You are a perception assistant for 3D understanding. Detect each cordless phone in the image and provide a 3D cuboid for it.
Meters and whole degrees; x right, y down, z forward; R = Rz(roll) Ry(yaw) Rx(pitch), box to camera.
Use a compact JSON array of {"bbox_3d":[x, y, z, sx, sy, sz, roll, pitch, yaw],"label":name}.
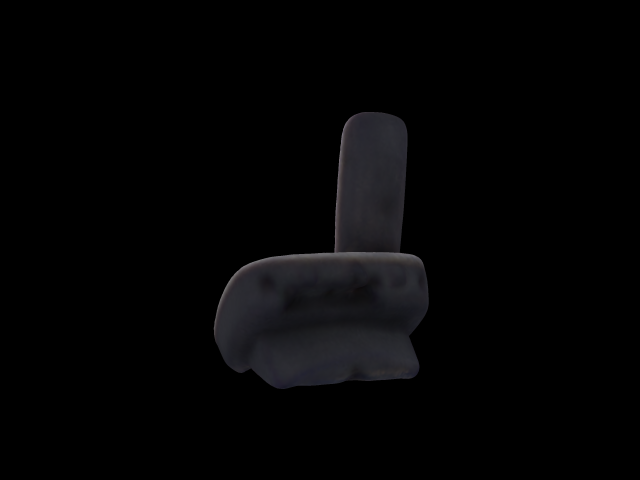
[{"bbox_3d":[0.004,0.001,0.400,0.148,0.185,0.094,0,0,-32],"label":"cordless phone"}]
